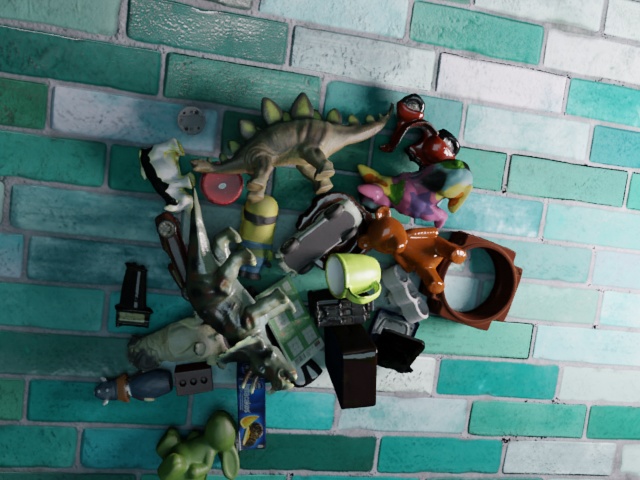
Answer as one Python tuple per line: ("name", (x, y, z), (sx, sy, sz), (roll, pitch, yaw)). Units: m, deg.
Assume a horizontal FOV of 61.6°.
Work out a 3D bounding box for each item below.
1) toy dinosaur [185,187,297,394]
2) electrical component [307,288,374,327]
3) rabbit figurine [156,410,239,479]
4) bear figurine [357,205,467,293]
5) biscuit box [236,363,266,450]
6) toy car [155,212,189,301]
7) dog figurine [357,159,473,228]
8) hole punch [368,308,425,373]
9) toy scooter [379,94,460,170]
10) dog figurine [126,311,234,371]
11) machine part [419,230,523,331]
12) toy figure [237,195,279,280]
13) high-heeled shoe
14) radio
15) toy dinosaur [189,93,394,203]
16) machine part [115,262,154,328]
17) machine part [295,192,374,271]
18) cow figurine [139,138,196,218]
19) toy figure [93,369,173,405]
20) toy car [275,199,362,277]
("toy dinosaur", (-0.181, 0.112, 1.039), (0.192, 0.131, 0.404), (-39, 92, -8))
("electrical component", (0.046, 0.141, 1.162), (0.134, 0.115, 0.058), (-5, 102, -11))
("rabbit figurine", (-0.237, 0.445, 1.137), (0.170, 0.121, 0.159), (-43, 109, -1))
("bear figurine", (0.188, 0.015, 1.131), (0.195, 0.132, 0.120), (23, 108, -34))
("biscuit box", (-0.145, 0.351, 1.142), (0.059, 0.063, 0.202), (-1, 116, -5))
("toy car", (-0.289, 0.040, 1.098), (0.053, 0.089, 0.202), (-19, 101, -9))
("dog figurine", (0.187, -0.116, 1.142), (0.219, 0.108, 0.191), (16, 138, -14))
("hole punch", (0.164, 0.228, 1.220), (0.142, 0.092, 0.115), (20, 122, -15))
("toy scooter", (0.210, -0.214, 1.175), (0.135, 0.075, 0.183), (-44, 104, 3))
("dog figurine", (-0.286, 0.227, 1.132), (0.191, 0.121, 0.172), (-21, 138, 24))
("machine part", (0.346, 0.093, 1.232), (0.201, 0.087, 0.201), (19, 94, -13))
("toy figure", (-0.130, -0.006, 1.123), (0.082, 0.089, 0.180), (12, 92, -20))
("high-heeled shoe", (-0.077, 0.209, 1.166), (0.145, 0.086, 0.248), (-11, 103, -13))
("radio", (0.059, 0.245, 1.120), (0.073, 0.230, 0.131), (-3, 101, -7))
("toy dinosaur", (-0.034, -0.196, 1.087), (0.471, 0.105, 0.198), (-11, 74, -24))
("machine part", (-0.385, 0.115, 1.114), (0.084, 0.039, 0.138), (4, 98, -3))
("machine part", (0.033, -0.016, 1.172), (0.179, 0.056, 0.179), (-2, 98, -11))
("cow figurine", (-0.303, -0.113, 1.087), (0.098, 0.068, 0.167), (-18, 96, -3))
("toy figure", (-0.389, 0.308, 1.124), (0.154, 0.064, 0.057), (-7, 136, -6))
("toy car", (-0.002, -0.003, 1.111), (0.202, 0.056, 0.073), (-38, 110, -3))
